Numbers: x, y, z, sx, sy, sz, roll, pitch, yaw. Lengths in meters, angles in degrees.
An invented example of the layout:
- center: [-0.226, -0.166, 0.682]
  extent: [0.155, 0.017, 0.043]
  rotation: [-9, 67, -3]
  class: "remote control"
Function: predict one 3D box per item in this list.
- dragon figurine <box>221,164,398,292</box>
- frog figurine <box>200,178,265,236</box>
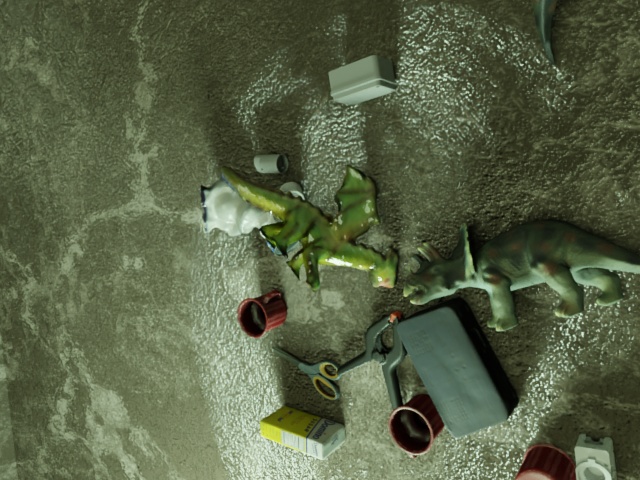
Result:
- center: [0.003, -0.052, 1.043]
  extent: [0.244, 0.121, 0.412]
  rotation: [-37, 84, -6]
  class: "dragon figurine"
- center: [-0.196, -0.077, 1.224]
  extent: [0.159, 0.122, 0.137]
  rotation: [1, 89, -1]
  class: "frog figurine"
